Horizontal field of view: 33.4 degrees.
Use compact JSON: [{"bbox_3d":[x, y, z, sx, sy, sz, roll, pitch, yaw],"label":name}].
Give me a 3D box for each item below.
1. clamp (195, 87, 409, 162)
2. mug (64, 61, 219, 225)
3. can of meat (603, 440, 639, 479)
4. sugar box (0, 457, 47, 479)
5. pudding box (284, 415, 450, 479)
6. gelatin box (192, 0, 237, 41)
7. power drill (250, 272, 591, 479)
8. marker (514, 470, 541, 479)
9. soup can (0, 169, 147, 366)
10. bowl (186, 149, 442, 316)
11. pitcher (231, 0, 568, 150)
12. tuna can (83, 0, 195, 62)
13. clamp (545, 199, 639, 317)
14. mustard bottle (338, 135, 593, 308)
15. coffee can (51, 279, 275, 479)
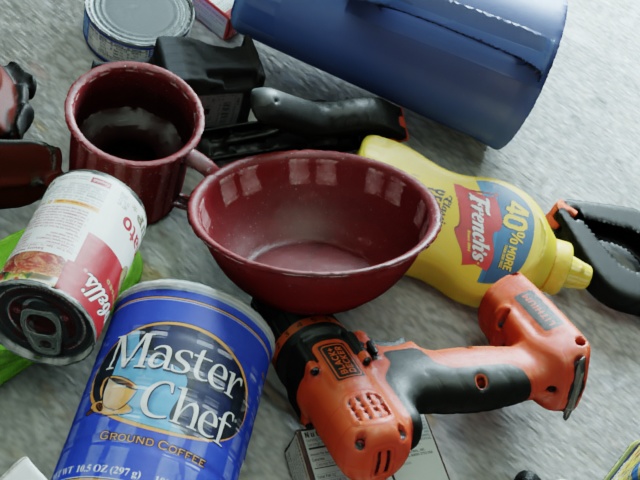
[{"bbox_3d":[-0.014,-0.082,0.795,0.171,0.120,0.039,0,83,-41],"label":"clamp"},{"bbox_3d":[-0.121,-0.057,0.739,0.117,0.082,0.093,26,52,3],"label":"mug"},{"bbox_3d":[0.224,0.156,0.687,0.057,0.084,0.101,42,54,14],"label":"can of meat"},{"bbox_3d":[-0.109,0.195,0.535,0.176,0.093,0.048,43,54,1],"label":"sugar box"},{"bbox_3d":[0.037,0.165,0.655,0.090,0.039,0.113,-7,55,-20],"label":"pudding box"},{"bbox_3d":[-0.086,-0.217,0.897,0.089,0.030,0.073,39,56,12],"label":"gelatin box"},{"bbox_3d":[0.062,0.070,0.691,0.187,0.057,0.184,-9,36,-20],"label":"power drill"},{"bbox_3d":[0.112,0.171,0.654,0.020,0.020,0.120,41,27,14],"label":"marker"},{"bbox_3d":[-0.149,0.015,0.632,0.068,0.069,0.102,19,44,-3],"label":"soup can"},{"bbox_3d":[-0.005,0.001,0.687,0.162,0.055,0.162,2,31,-1],"label":"bowl"},{"bbox_3d":[0.060,-0.172,0.821,0.242,0.149,0.145,20,50,-7],"label":"pitcher"},{"bbox_3d":[-0.144,-0.174,0.845,0.086,0.034,0.086,8,54,-11],"label":"tuna can"},{"bbox_3d":[0.262,0.041,0.810,0.210,0.036,0.164,27,52,-1],"label":"clamp"},{"bbox_3d":[0.107,-0.003,0.780,0.191,0.058,0.096,19,66,-4],"label":"mustard bottle"},{"bbox_3d":[-0.090,0.108,0.616,0.102,0.103,0.140,17,53,-4],"label":"coffee can"}]
